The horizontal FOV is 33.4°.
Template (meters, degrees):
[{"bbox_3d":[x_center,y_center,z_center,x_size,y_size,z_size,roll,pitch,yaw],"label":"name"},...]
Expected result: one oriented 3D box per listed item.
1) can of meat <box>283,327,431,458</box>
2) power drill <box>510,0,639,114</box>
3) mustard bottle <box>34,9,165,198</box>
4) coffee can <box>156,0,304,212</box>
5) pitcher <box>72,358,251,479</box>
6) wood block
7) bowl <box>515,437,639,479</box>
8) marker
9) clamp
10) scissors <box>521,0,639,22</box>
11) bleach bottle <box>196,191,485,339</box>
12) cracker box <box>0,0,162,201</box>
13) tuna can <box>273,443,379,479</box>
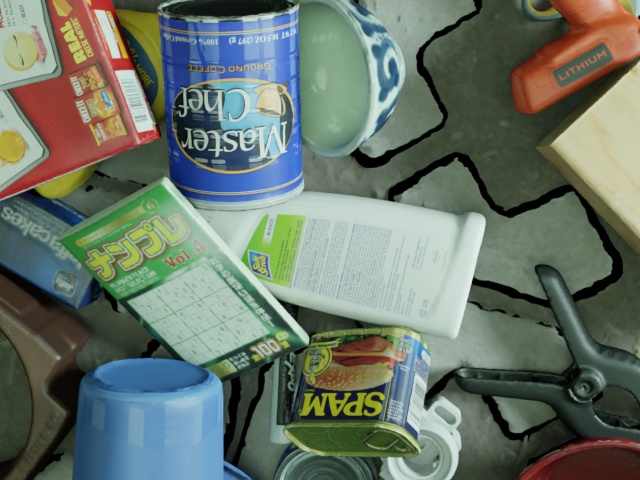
[{"bbox_3d":[0.031,0.116,0.811,0.102,0.057,0.084,-5,55,30],"label":"can of meat"},{"bbox_3d":[0.135,-0.188,0.764,0.184,0.057,0.187,-28,105,9],"label":"power drill"},{"bbox_3d":[-0.164,-0.123,0.836,0.192,0.058,0.096,-36,89,8],"label":"mustard bottle"},{"bbox_3d":[-0.064,-0.104,0.787,0.103,0.102,0.140,1,112,6],"label":"coffee can"},{"bbox_3d":[-0.123,0.220,0.828,0.145,0.149,0.243,7,99,20],"label":"pitcher"},{"bbox_3d":[0.267,-0.025,0.784,0.090,0.090,0.206,-44,89,7],"label":"wood block"},{"bbox_3d":[0.218,0.208,0.816,0.162,0.055,0.162,4,114,9],"label":"bowl"},{"bbox_3d":[-0.029,0.104,0.863,0.020,0.020,0.121,4,96,5],"label":"marker"},{"bbox_3d":[0.193,0.113,0.832,0.171,0.039,0.120,43,112,-2],"label":"clamp"},{"bbox_3d":[0.251,-0.211,0.805,0.202,0.016,0.096,-28,94,8],"label":"scissors"},{"bbox_3d":[-0.005,0.001,0.830,0.251,0.068,0.102,14,94,7],"label":"bleach bottle"},{"bbox_3d":[-0.242,-0.111,0.770,0.214,0.072,0.164,-20,96,12],"label":"cracker box"},{"bbox_3d":[0.005,0.199,0.861,0.086,0.033,0.086,1,95,6],"label":"tuna can"}]
